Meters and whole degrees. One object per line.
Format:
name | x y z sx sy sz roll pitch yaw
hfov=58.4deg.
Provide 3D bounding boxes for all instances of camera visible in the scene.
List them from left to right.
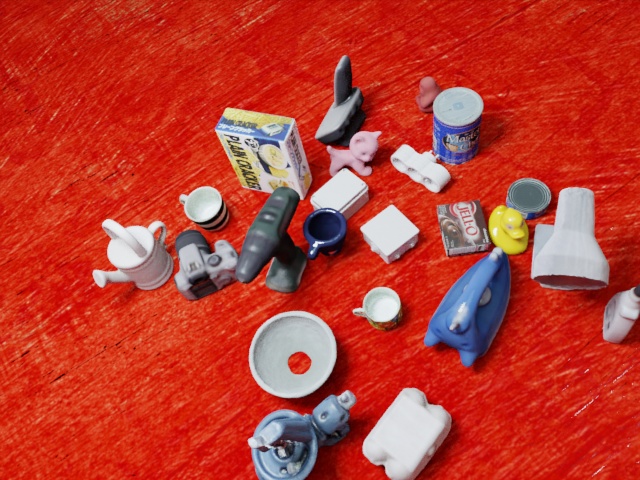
camera | -0.248 0.034 1.213 0.143 0.101 0.136 -25 60 -4

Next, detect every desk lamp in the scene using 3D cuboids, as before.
desk lamp | 0.444 0.016 1.034 0.117 0.214 0.203 6 62 14

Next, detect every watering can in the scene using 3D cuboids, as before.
watering can | -0.390 0.028 1.187 0.100 0.194 0.173 10 63 16

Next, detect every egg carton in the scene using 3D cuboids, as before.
egg carton | 0.152 0.338 0.989 0.107 0.069 0.150 33 71 24

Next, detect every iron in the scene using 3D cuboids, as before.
iron | 0.292 0.095 1.059 0.118 0.142 0.258 25 68 22

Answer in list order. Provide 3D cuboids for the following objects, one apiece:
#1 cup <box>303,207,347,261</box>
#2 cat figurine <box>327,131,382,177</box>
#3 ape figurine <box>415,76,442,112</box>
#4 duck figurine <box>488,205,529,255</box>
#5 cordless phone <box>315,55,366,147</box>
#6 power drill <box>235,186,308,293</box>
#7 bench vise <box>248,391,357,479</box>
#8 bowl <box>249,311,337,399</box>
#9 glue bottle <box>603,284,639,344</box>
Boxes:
cup | 0.011 0.004 1.187 0.091 0.095 0.118 17 65 19
cat figurine | 0.077 -0.200 1.276 0.127 0.118 0.067 -5 60 7
ape figurine | 0.254 -0.347 1.342 0.076 0.092 0.078 20 66 20
duck figurine | 0.380 -0.032 1.147 0.077 0.086 0.104 -16 59 1
cordless phone | 0.039 -0.318 1.310 0.094 0.185 0.148 16 65 18
power drill | -0.088 0.020 1.130 0.075 0.209 0.230 10 63 16
bench vise | -0.041 0.311 0.951 0.121 0.220 0.208 30 70 24
bowl | -0.046 0.225 1.085 0.167 0.075 0.167 -4 60 8
glue bottle | 0.529 0.116 0.986 0.037 0.173 0.078 11 64 16
